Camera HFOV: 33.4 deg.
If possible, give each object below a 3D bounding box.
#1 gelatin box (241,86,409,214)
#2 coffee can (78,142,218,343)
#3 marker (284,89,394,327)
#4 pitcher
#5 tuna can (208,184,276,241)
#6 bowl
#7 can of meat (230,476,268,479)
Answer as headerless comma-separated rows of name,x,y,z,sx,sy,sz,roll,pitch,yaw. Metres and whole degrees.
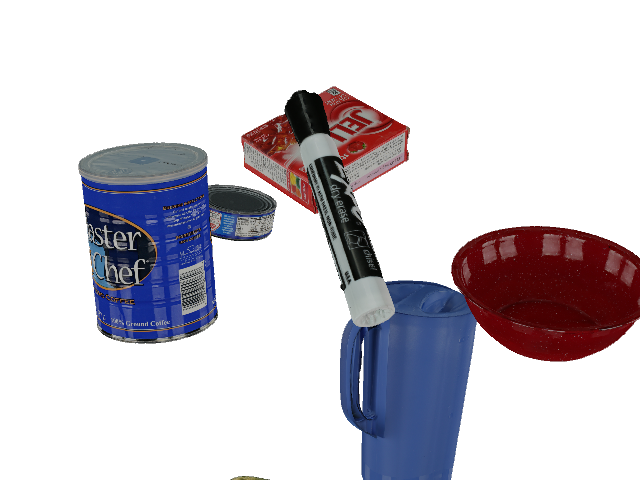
gelatin box,0.004,-0.063,0.712,0.089,0.030,0.073,-32,49,-29
coffee can,-0.139,0.000,0.876,0.103,0.140,0.103,-2,20,1
marker,0.007,-0.018,0.481,0.020,0.121,0.020,-14,-28,-8
pitcher,0.100,0.176,1.246,0.149,0.243,0.145,6,15,8
tuna can,-0.091,-0.029,1.128,0.086,0.034,0.086,9,20,-3
bowl,0.184,0.049,0.858,0.162,0.055,0.162,0,29,0
can of meat,-0.029,0.236,0.814,0.102,0.084,0.057,8,14,9
